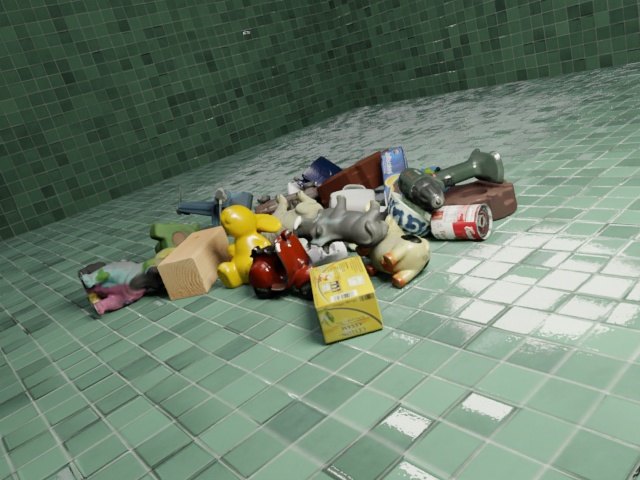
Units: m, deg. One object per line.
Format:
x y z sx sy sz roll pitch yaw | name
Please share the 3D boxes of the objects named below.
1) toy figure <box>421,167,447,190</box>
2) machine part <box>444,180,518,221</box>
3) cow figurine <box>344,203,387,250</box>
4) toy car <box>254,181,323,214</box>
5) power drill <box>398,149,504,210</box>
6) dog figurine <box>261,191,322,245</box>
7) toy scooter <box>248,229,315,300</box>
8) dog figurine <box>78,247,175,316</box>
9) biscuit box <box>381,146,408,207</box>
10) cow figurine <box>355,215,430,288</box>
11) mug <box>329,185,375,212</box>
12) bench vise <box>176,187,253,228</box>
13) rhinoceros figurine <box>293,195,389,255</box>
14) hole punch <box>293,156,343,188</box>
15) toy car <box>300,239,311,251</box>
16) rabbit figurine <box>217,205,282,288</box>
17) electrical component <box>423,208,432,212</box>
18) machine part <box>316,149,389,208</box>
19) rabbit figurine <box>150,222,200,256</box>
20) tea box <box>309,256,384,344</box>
0.254 -0.139 1.368 0.180 0.082 0.089 -9 18 16 | toy figure
0.338 -0.085 1.174 0.179 0.056 0.179 -16 17 5 | machine part
0.098 -0.022 1.183 0.167 0.068 0.098 -28 27 -30 | cow figurine
-0.086 -0.102 1.534 0.202 0.089 0.053 -17 14 -5 | toy car
0.276 -0.122 1.126 0.207 0.085 0.232 -24 18 -8 | power drill
-0.084 -0.016 1.301 0.172 0.121 0.190 -6 35 37 | dog figurine
-0.075 0.044 1.022 0.184 0.135 0.075 -2 23 41 | toy scooter
-0.439 0.087 1.265 0.219 0.108 0.192 -20 15 -26 | dog figurine
0.188 -0.137 1.301 0.059 0.062 0.203 -16 46 17 | biscuit box
0.137 0.013 1.013 0.127 0.085 0.195 -29 18 -17 | cow figurine
0.076 -0.094 1.311 0.107 0.080 0.109 1 57 -6 | mug
-0.300 -0.085 1.511 0.241 0.128 0.223 4 -6 11 | bench vise
0.036 -0.021 0.992 0.191 0.073 0.112 6 51 38 | rhinoceros figurine
0.010 -0.181 1.606 0.092 0.142 0.116 -57 -7 28 | hole punch
-0.003 -0.004 1.225 0.074 0.056 0.202 2 26 45 | toy car
-0.151 0.000 1.161 0.122 0.173 0.162 -6 24 40 | rabbit figurine
0.271 -0.085 1.284 0.094 0.021 0.063 -20 19 -12 | electrical component
0.104 -0.165 1.478 0.201 0.087 0.201 -32 7 -40 | machine part
-0.391 0.004 1.458 0.159 0.121 0.170 -22 3 -29 | rabbit figurine
0.039 0.093 0.883 0.098 0.068 0.170 -15 17 2 | tea box
